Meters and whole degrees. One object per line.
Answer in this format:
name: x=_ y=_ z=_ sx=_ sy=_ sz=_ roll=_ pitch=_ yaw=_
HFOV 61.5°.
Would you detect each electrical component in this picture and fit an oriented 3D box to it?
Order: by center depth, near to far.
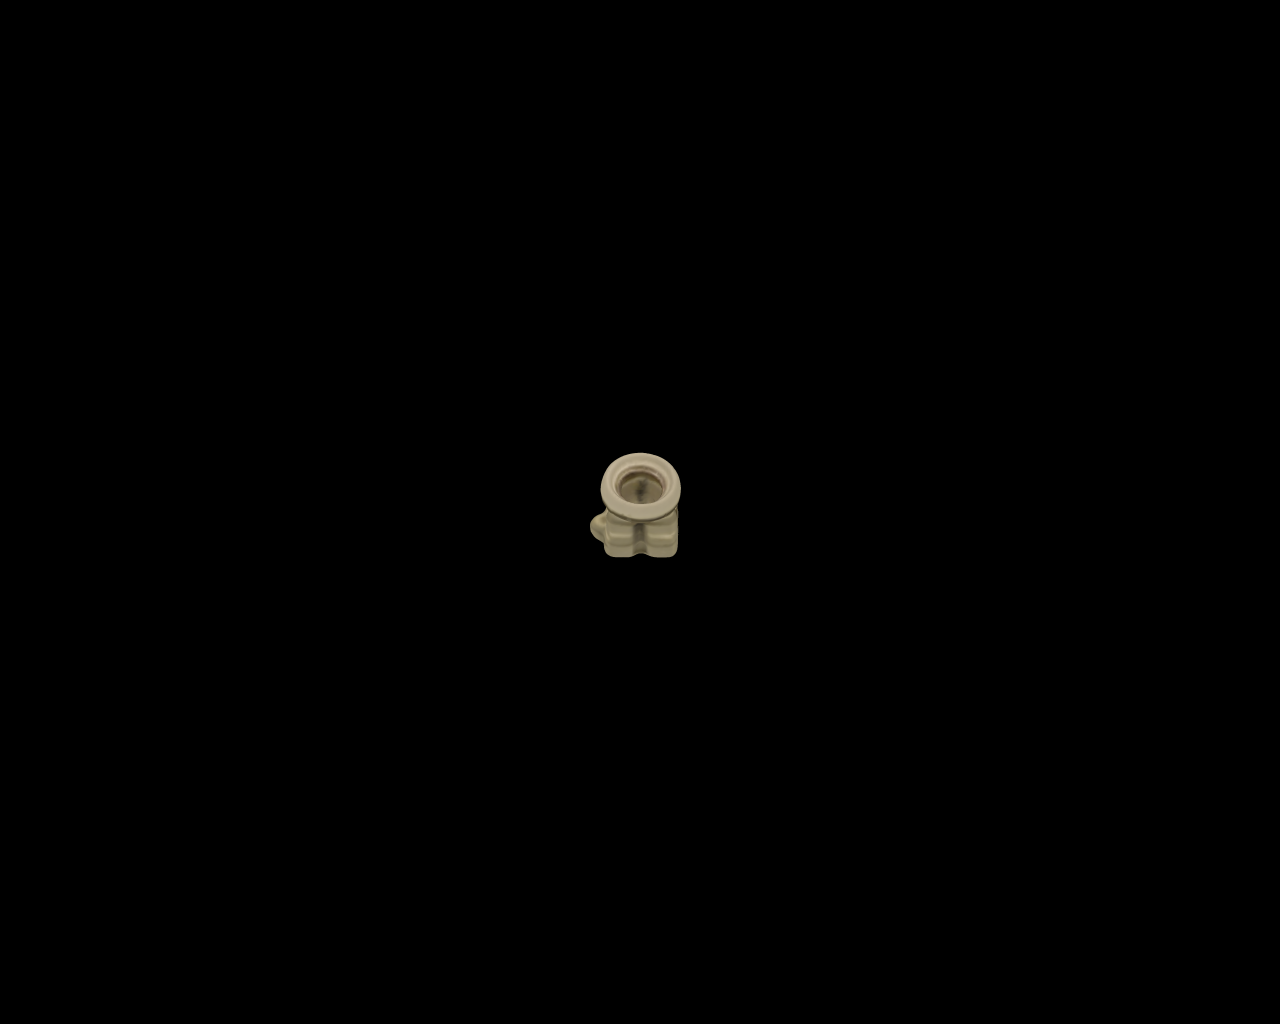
electrical component: x=0.001 y=-0.003 z=0.650 sx=0.066 sy=0.048 sz=0.055 roll=0 pitch=-37 yaw=0
